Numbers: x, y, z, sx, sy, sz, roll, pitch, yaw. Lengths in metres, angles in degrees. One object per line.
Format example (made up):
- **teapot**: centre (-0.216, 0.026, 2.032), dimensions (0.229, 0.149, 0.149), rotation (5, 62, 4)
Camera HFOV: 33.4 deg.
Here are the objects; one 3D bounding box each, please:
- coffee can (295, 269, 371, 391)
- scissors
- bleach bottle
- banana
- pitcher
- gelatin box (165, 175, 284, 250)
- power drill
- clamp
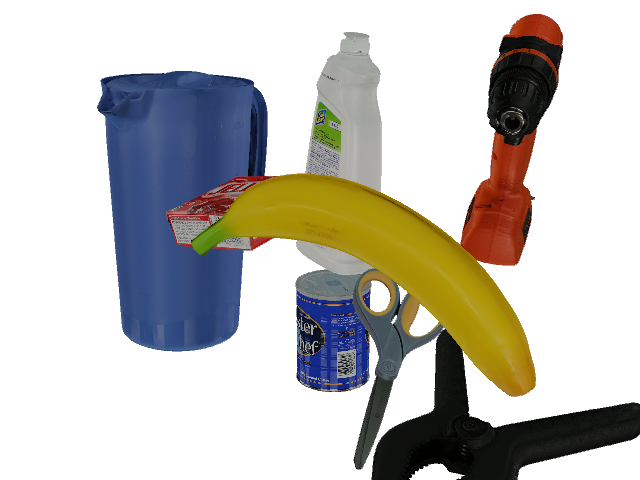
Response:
- **coffee can**: centre (0.018, 0.122, 1.461), dimensions (0.103, 0.140, 0.103), rotation (0, 18, 0)
- **scissors**: centre (0.044, 0.096, 0.915), dimensions (0.096, 0.201, 0.016), rotation (31, -37, 12)
- **bleach bottle**: centre (0.030, -0.096, 1.157), dimensions (0.067, 0.251, 0.103), rotation (-9, 25, -36)
- **banana**: centre (0.032, 0.012, 0.567), dimensions (0.198, 0.070, 0.037), rotation (24, 16, 9)
- **pitcher**: centre (-0.120, -0.032, 0.969), dimensions (0.149, 0.243, 0.145), rotation (0, 15, -6)
- **gelatin box**: centre (-0.055, -0.022, 0.760), dimensions (0.089, 0.030, 0.073), rotation (3, 26, 47)
- **power drill**: centre (0.159, -0.075, 0.883), dimensions (0.057, 0.188, 0.184), rotation (14, 34, 11)
- **clamp**: centre (0.095, 0.131, 0.720), dimensions (0.209, 0.036, 0.165), rotation (-27, 39, -35)
